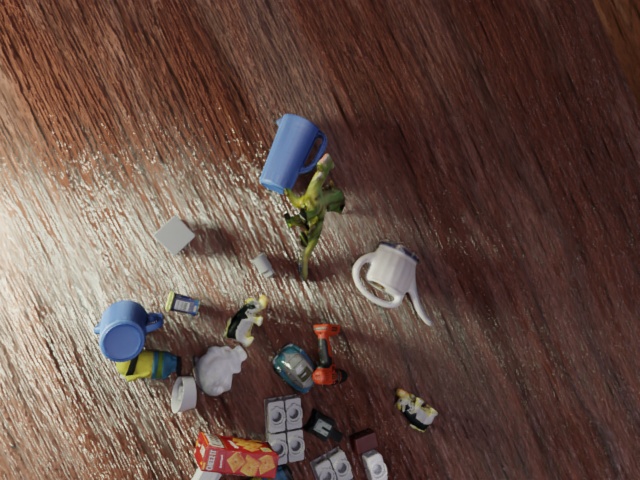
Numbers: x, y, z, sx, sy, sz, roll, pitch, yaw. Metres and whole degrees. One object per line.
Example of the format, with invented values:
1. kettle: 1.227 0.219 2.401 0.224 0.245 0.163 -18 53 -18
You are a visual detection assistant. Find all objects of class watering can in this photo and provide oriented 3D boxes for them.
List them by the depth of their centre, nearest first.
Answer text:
1. watering can: 0.274 0.137 1.764 0.346 0.103 0.227 29 75 -13

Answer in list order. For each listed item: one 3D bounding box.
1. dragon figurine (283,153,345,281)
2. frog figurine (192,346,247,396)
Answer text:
1. dragon figurine: 0.005 -0.084 1.677 0.246 0.123 0.402 -27 127 -37
2. frog figurine: -0.291 0.380 1.528 0.160 0.121 0.139 -18 72 -9
